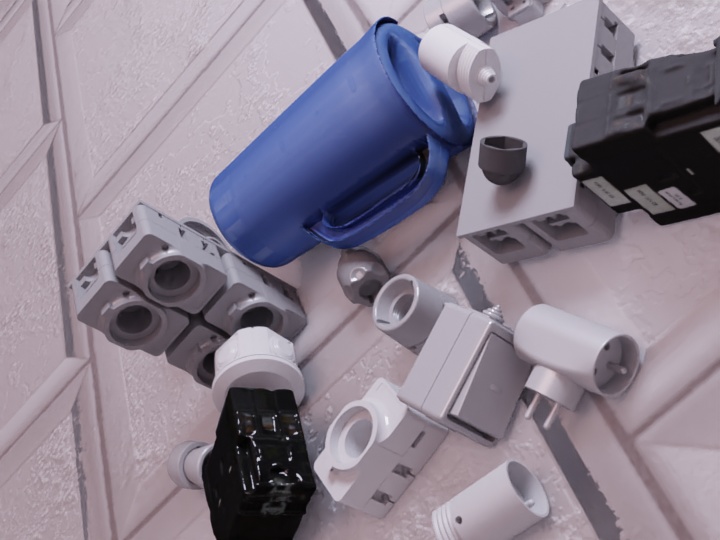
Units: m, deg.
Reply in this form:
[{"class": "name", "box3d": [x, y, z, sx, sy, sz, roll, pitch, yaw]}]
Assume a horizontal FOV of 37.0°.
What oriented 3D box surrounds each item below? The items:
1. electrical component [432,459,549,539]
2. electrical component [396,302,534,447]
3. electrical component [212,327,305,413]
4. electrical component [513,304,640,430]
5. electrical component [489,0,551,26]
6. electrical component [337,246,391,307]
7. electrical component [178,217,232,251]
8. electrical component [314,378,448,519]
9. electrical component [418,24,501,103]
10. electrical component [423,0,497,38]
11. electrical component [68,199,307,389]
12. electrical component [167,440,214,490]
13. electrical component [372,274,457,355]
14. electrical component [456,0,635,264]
[{"class": "electrical component", "box3d": [0.082, 0.166, 0.722, 0.081, 0.043, 0.043, -40, 40, 24]}, {"class": "electrical component", "box3d": [0.084, 0.070, 0.773, 0.061, 0.062, 0.096, 22, 82, 54]}, {"class": "electrical component", "box3d": [-0.091, 0.094, 0.948, 0.080, 0.080, 0.051, -42, 33, 21]}, {"class": "electrical component", "box3d": [0.137, 0.069, 0.725, 0.077, 0.044, 0.079, 23, 83, 54]}, {"class": "electrical component", "box3d": [0.136, -0.263, 0.955, 0.058, 0.057, 0.078, -23, 49, 39]}, {"class": "electrical component", "box3d": [0.000, 0.000, 0.938, 0.043, 0.043, 0.062, -48, 36, 15]}, {"class": "electrical component", "box3d": [-0.165, -0.002, 1.084, 0.060, 0.108, 0.108, -30, 44, 25]}, {"class": "electrical component", "box3d": [0.012, 0.134, 0.816, 0.089, 0.056, 0.050, -53, 36, 7]}, {"class": "electrical component", "box3d": [0.084, -0.162, 0.850, 0.043, 0.043, 0.081, -53, 37, 8]}, {"class": "electrical component", "box3d": [0.093, -0.235, 0.989, 0.047, 0.055, 0.055, -27, 46, 31]}, {"class": "electrical component", "box3d": [-0.151, 0.032, 0.971, 0.105, 0.186, 0.060, -47, 37, 15]}, {"class": "electrical component", "box3d": [-0.144, 0.178, 0.978, 0.055, 0.045, 0.045, -6, 61, 48]}, {"class": "electrical component", "box3d": [0.043, 0.035, 0.858, 0.055, 0.047, 0.055, -29, 45, 34]}, {"class": "electrical component", "box3d": [0.147, -0.104, 0.825, 0.105, 0.060, 0.186, -14, 55, 44]}]
